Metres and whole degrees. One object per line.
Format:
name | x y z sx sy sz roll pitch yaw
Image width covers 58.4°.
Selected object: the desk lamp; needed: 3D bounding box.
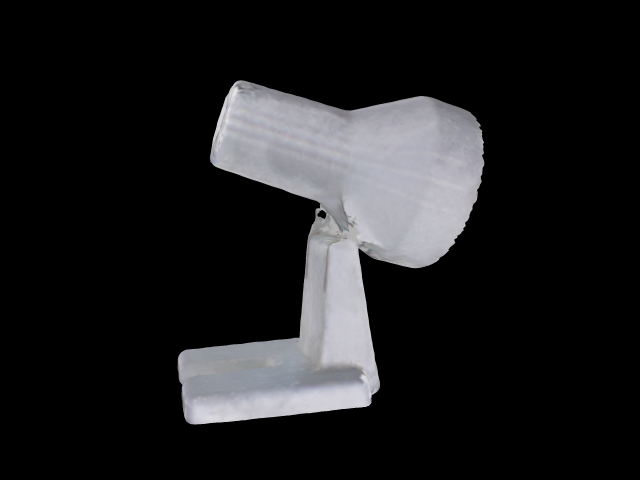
desk lamp | 0.004 0.001 0.400 0.203 0.213 0.117 -2 7 -18
